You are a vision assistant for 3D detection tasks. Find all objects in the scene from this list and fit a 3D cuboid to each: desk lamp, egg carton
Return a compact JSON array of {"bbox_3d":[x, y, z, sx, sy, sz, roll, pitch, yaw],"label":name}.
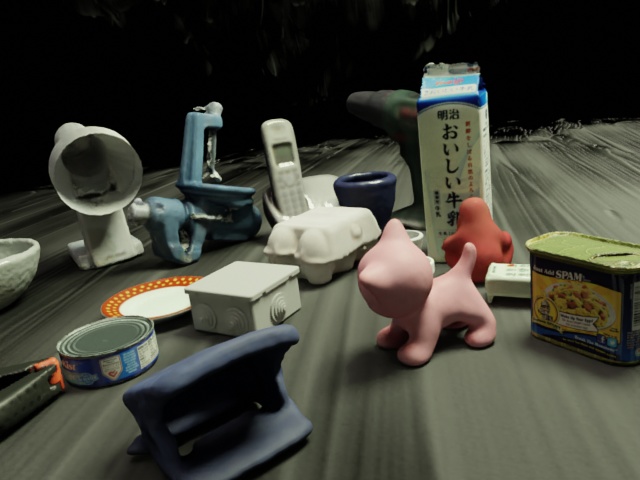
[{"bbox_3d":[-0.342,-0.068,0.862,0.118,0.214,0.202,-16,18,-30],"label":"desk lamp"},{"bbox_3d":[0.007,0.003,0.734,0.107,0.069,0.151,5,19,35],"label":"egg carton"}]

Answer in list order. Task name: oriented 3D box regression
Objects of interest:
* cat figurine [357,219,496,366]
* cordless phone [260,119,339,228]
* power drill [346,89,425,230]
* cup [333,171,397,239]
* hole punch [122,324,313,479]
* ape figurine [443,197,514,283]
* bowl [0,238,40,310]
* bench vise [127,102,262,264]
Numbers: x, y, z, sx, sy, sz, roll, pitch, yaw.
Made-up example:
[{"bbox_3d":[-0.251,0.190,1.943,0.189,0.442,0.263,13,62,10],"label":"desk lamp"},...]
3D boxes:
[{"bbox_3d":[0.084,0.039,0.487,0.128,0.118,0.067,-13,17,-20],"label":"cat figurine"},{"bbox_3d":[-0.021,-0.099,0.887,0.148,0.185,0.093,-16,19,-30],"label":"cordless phone"},{"bbox_3d":[0.140,-0.127,0.877,0.228,0.208,0.076,7,21,39],"label":"power drill"},{"bbox_3d":[0.064,-0.050,0.846,0.092,0.095,0.117,-12,17,-17],"label":"cup"},{"bbox_3d":[-0.074,0.100,0.387,0.109,0.091,0.100,-19,20,-36],"label":"hole punch"},{"bbox_3d":[0.177,-0.003,0.643,0.077,0.092,0.076,-2,17,17],"label":"ape figurine"},{"bbox_3d":[-0.437,0.055,0.724,0.167,0.075,0.167,-6,16,2],"label":"bowl"},{"bbox_3d":[-0.178,-0.085,0.840,0.121,0.220,0.208,2,18,28],"label":"bench vise"}]
